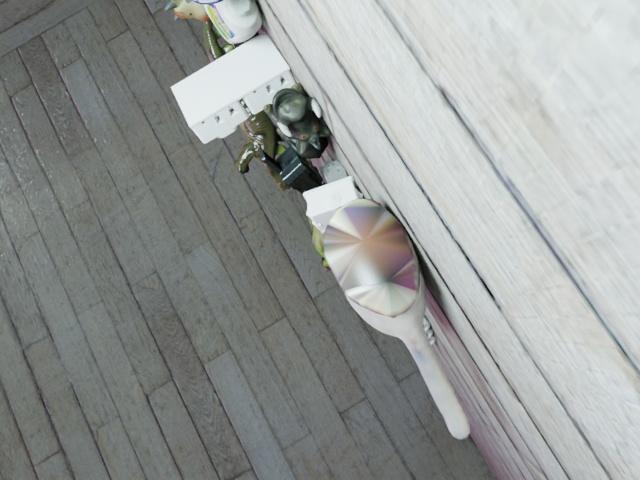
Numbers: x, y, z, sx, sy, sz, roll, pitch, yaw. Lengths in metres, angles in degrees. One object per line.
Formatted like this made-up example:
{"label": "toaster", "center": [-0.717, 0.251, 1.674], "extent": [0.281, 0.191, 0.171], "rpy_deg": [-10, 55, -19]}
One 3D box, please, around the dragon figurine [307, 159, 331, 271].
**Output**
{"label": "dragon figurine", "center": [0.003, -0.055, 1.090], "extent": [0.122, 0.420, 0.238], "rpy_deg": [-28, -42, 7]}

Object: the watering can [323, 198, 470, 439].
{"label": "watering can", "center": [0.099, 0.084, 0.667], "extent": [0.104, 0.353, 0.221], "rpy_deg": [-29, -26, 1]}
